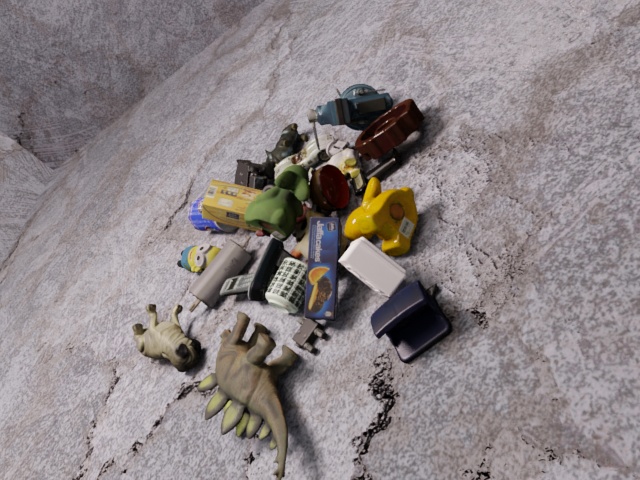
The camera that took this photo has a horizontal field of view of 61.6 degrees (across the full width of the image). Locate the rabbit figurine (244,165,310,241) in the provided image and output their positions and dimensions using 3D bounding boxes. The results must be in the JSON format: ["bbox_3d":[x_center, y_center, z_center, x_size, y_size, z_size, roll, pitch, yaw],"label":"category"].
[{"bbox_3d":[-0.082,-0.104,1.212,0.170,0.121,0.159,-65,7,-16],"label":"rabbit figurine"}]

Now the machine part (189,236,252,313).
[{"bbox_3d":[-0.254,0.086,1.374,0.243,0.079,0.079,-51,35,-10],"label":"machine part"}]

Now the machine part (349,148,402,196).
[{"bbox_3d":[0.132,-0.160,1.264,0.139,0.039,0.084,-37,27,14],"label":"machine part"}]

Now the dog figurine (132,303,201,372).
[{"bbox_3d":[-0.374,0.270,1.307,0.191,0.121,0.172,53,131,38],"label":"dog figurine"}]

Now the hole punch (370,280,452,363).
[{"bbox_3d":[0.144,0.126,0.918,0.142,0.092,0.116,-42,31,11],"label":"hole punch"}]

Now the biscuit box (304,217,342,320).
[{"bbox_3d":[0.007,0.057,1.064,0.063,0.059,0.202,2,80,6],"label":"biscuit box"}]

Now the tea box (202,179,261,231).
[{"bbox_3d":[-0.222,-0.092,1.446,0.068,0.170,0.098,107,177,-53],"label":"tea box"}]

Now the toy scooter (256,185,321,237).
[{"bbox_3d":[-0.091,-0.055,1.331,0.184,0.075,0.135,20,77,29],"label":"toy scooter"}]

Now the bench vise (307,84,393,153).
[{"bbox_3d":[0.070,-0.338,1.416,0.224,0.128,0.241,-23,14,0],"label":"bench vise"}]

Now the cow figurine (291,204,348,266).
[{"bbox_3d":[-0.002,-0.004,1.196,0.127,0.085,0.195,-57,28,-3],"label":"cow figurine"}]

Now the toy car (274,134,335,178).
[{"bbox_3d":[-0.043,-0.224,1.489,0.202,0.056,0.074,-33,36,18],"label":"toy car"}]

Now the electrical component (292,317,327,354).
[{"bbox_3d":[-0.026,0.189,1.082,0.063,0.021,0.094,-52,36,-9],"label":"electrical component"}]

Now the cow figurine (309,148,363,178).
[{"bbox_3d":[0.027,-0.172,1.355,0.167,0.068,0.098,-26,33,20],"label":"cow figurine"}]

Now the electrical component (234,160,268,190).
[{"bbox_3d":[-0.199,-0.165,1.542,0.134,0.058,0.114,30,119,56],"label":"electrical component"}]

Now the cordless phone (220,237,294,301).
[{"bbox_3d":[-0.159,0.078,1.283,0.184,0.088,0.146,-12,47,45],"label":"cordless phone"}]

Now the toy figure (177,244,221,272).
[{"bbox_3d":[-0.325,0.051,1.481,0.180,0.089,0.082,-9,83,53],"label":"toy figure"}]

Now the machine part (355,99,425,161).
[{"bbox_3d":[0.164,-0.258,1.276,0.179,0.056,0.179,-35,17,12],"label":"machine part"}]

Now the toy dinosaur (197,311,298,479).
[{"bbox_3d":[-0.134,0.277,1.042,0.198,0.105,0.472,-57,27,-4],"label":"toy dinosaur"}]

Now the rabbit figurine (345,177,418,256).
[{"bbox_3d":[0.111,-0.050,1.110,0.173,0.122,0.162,-26,42,57],"label":"rabbit figurine"}]

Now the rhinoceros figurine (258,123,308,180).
[{"bbox_3d":[-0.115,-0.263,1.589,0.112,0.073,0.190,1,55,45],"label":"rhinoceros figurine"}]
